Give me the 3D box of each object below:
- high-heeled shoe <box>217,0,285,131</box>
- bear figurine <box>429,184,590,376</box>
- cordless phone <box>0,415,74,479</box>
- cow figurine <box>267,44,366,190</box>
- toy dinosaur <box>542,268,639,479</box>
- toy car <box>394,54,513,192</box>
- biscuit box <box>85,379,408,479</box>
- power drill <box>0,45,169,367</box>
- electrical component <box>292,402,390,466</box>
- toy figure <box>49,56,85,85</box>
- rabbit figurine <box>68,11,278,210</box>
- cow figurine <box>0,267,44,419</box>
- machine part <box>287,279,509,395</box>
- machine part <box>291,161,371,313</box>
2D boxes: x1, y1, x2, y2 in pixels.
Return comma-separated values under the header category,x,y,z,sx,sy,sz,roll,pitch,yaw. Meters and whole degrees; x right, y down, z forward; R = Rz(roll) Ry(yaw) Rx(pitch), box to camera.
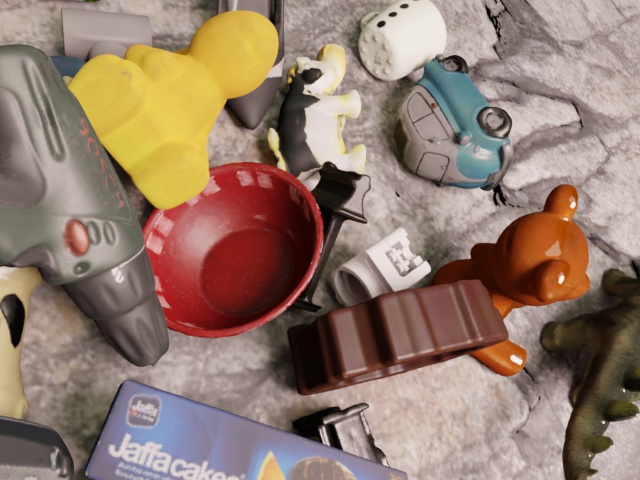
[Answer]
category,x,y,z,sx,sy,sz,roll,pitch,yaw
high-heeled shoe,-0.063,-0.247,0.538,0.086,0.145,0.249,-2,69,-23
bear figurine,0.192,0.043,0.506,0.132,0.196,0.120,26,59,-14
cordless phone,-0.251,0.171,0.299,0.146,0.184,0.089,39,24,-52
cow figurine,-0.010,-0.132,0.563,0.098,0.068,0.167,1,69,-17
toy dinosaur,0.330,0.102,0.542,0.471,0.198,0.105,-37,85,-32
toy car,0.137,-0.124,0.604,0.103,0.109,0.162,-21,70,-11
biscuit box,-0.046,0.155,0.359,0.203,0.059,0.063,22,65,-8
power drill,-0.176,0.011,0.299,0.207,0.086,0.231,-38,117,-60
electrical component,0.025,0.198,0.443,0.048,0.075,0.119,-11,78,-27
toy figure,-0.239,-0.105,0.431,0.058,0.064,0.154,40,34,-13
rabbit figurine,-0.109,-0.125,0.464,0.173,0.162,0.121,-41,108,-1
cow figurine,-0.243,0.057,0.374,0.127,0.085,0.195,-2,74,-26
machine part,0.062,0.082,0.450,0.179,0.179,0.056,-5,71,-25
machine part,-0.001,-0.001,0.491,0.039,0.084,0.138,18,98,-39
